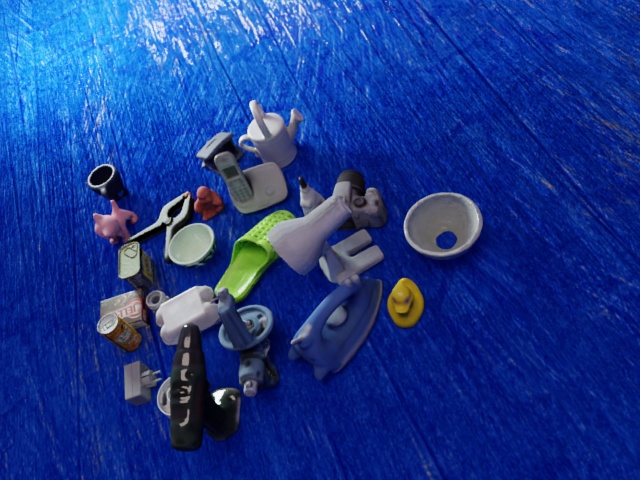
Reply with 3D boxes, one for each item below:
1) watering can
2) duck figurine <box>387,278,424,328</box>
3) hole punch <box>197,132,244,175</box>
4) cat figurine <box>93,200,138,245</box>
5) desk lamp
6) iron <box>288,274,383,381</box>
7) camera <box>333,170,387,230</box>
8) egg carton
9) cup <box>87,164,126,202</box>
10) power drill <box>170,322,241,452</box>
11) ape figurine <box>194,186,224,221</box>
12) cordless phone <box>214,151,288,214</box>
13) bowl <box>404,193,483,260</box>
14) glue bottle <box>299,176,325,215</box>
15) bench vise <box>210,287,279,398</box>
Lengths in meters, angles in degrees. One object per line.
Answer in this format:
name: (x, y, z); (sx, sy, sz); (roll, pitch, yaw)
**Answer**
watering can: (-0.129, -0.287, 1.489); (0.173, 0.194, 0.100); (-37, 54, -7)
duck figurine: (0.173, 0.119, 1.184); (0.077, 0.086, 0.104); (-3, 57, 17)
hole punch: (-0.285, -0.249, 1.581); (0.100, 0.091, 0.109); (31, 72, 32)
cat figurine: (-0.551, -0.046, 1.518); (0.067, 0.118, 0.128); (-6, 56, 15)
desk lamp: (0.011, 0.004, 1.235); (0.203, 0.214, 0.117); (-31, 53, -3)
iron: (0.035, 0.150, 1.175); (0.118, 0.142, 0.258); (29, 70, 32)
camera: (0.082, -0.104, 1.354); (0.143, 0.101, 0.137); (-3, 57, 17)
egg carton: (-0.302, 0.175, 1.317); (0.150, 0.070, 0.107); (-29, 53, -2)
cup: (-0.587, -0.143, 1.609); (0.091, 0.095, 0.117); (-25, 53, 2)
power drill: (-0.229, 0.304, 1.120); (0.075, 0.209, 0.229); (-9, 55, 13)
ape figurine: (-0.292, -0.103, 1.485); (0.077, 0.092, 0.076); (6, 60, 22)
cordless phone: (-0.171, -0.159, 1.424); (0.147, 0.185, 0.094); (-21, 53, 4)
bowl: (0.271, -0.018, 1.250); (0.167, 0.075, 0.167); (-9, 55, 13)
glue bottle: (-0.021, -0.090, 1.334); (0.037, 0.173, 0.078); (2, 59, 20)
bench vise: (-0.143, 0.198, 1.155); (0.121, 0.220, 0.207); (-29, 53, -2)
